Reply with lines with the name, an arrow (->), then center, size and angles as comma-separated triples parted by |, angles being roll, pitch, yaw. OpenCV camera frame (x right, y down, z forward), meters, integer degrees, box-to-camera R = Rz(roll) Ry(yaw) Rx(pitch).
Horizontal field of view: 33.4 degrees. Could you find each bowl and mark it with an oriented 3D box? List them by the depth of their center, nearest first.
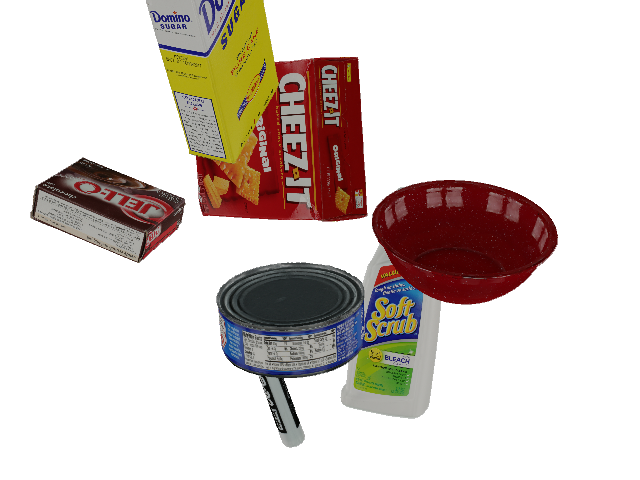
bowl -> 0.124, 0.008, 0.942 | 0.162, 0.055, 0.162 | 1, 33, -1

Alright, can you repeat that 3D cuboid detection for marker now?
marker -> -0.037, 0.109, 0.826 | 0.020, 0.121, 0.020 | -13, 29, 7

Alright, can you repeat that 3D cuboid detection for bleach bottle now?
bleach bottle -> 0.082, 0.065, 1.181 | 0.103, 0.251, 0.068 | 8, 14, 19

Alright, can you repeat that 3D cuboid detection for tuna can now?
tuna can -> -0.016, 0.045, 0.620 | 0.086, 0.034, 0.086 | -2, 23, 1

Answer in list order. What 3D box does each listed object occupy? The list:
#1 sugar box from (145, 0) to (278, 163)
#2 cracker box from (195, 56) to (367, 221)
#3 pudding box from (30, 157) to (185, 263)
sugar box -> -0.075, -0.148, 0.767 | 0.048, 0.093, 0.176 | 15, -33, 15
cracker box -> -0.051, -0.105, 1.137 | 0.071, 0.164, 0.214 | -10, 9, -40
pudding box -> -0.193, -0.029, 0.975 | 0.113, 0.039, 0.090 | 20, 24, 8
